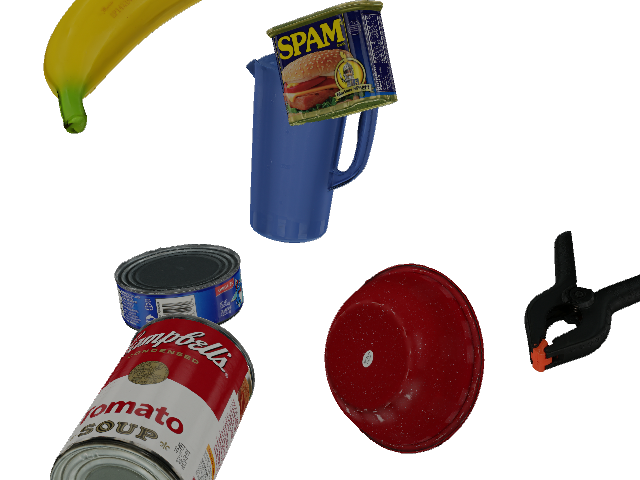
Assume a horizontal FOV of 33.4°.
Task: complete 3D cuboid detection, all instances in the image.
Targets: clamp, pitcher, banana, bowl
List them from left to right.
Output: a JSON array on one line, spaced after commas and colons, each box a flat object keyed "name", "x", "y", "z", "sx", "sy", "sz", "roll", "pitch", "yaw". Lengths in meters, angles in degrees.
[{"name": "banana", "x": -0.070, "y": -0.124, "z": 0.537, "sx": 0.070, "sy": 0.197, "sz": 0.037, "roll": 40, "pitch": -24, "yaw": 18}, {"name": "pitcher", "x": -0.022, "y": -0.122, "z": 1.424, "sx": 0.144, "sy": 0.243, "sz": 0.149, "roll": -3, "pitch": 24, "yaw": -22}, {"name": "bowl", "x": 0.056, "y": 0.098, "z": 0.894, "sx": 0.162, "sy": 0.162, "sz": 0.055, "roll": 0, "pitch": -6, "yaw": 43}, {"name": "clamp", "x": 0.243, "y": 0.055, "z": 1.029, "sx": 0.171, "sy": 0.039, "sz": 0.120, "roll": -36, "pitch": 42, "yaw": -28}]

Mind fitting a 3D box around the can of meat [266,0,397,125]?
[{"name": "can of meat", "x": 0.011, "y": -0.148, "z": 0.904, "sx": 0.102, "sy": 0.084, "sz": 0.057, "roll": -10, "pitch": 2, "yaw": 37}]

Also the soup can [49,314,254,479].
[{"name": "soup can", "x": -0.077, "y": 0.090, "z": 0.504, "sx": 0.068, "sy": 0.068, "sz": 0.102, "roll": 0, "pitch": 28, "yaw": 14}]

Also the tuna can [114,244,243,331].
[{"name": "tuna can", "x": -0.096, "y": 0.033, "z": 0.730, "sx": 0.086, "sy": 0.034, "sz": 0.086, "roll": -5, "pitch": 20, "yaw": 1}]
